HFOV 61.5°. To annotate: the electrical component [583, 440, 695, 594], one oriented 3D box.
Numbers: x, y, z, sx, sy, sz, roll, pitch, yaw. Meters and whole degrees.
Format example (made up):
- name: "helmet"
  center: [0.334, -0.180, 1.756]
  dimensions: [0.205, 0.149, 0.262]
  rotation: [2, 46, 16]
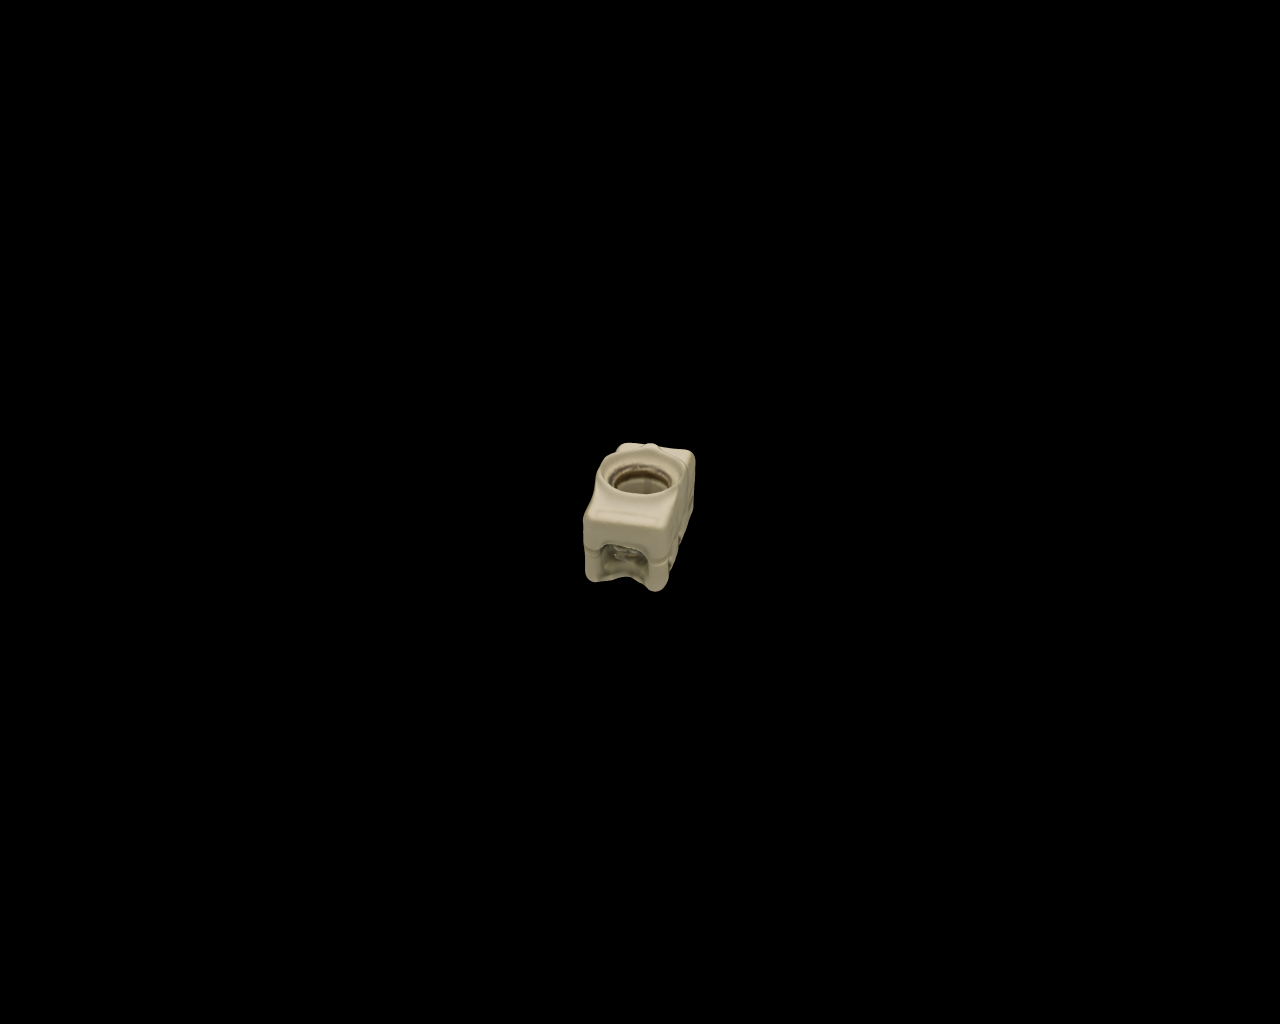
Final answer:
- name: "electrical component"
  center: [0.001, -0.003, 0.650]
  dimensions: [0.050, 0.055, 0.090]
  rotation: [8, 36, 11]
